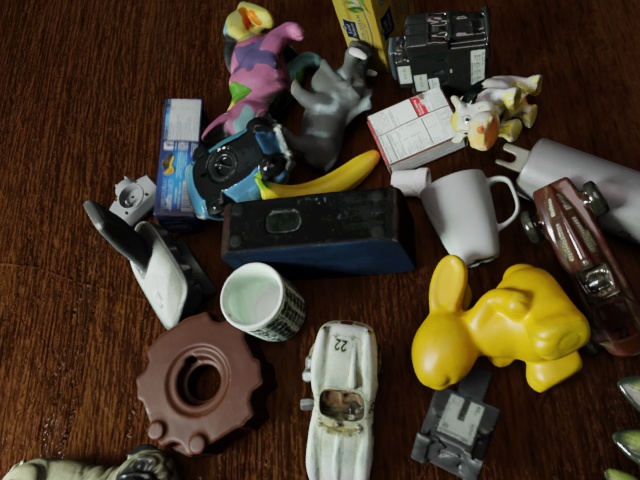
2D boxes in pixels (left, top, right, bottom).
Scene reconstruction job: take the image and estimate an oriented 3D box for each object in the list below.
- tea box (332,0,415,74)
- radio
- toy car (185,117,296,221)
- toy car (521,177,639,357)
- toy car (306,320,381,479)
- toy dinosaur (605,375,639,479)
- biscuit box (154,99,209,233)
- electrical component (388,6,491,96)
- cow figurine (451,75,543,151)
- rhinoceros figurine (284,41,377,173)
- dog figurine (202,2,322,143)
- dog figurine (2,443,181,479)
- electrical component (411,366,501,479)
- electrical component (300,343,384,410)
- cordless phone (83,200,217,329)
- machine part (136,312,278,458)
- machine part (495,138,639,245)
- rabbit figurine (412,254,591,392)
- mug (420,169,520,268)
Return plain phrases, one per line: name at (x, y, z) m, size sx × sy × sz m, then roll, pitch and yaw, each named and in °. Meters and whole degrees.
tea box at (0.078, -0.329, 0.754) m, size 0.068 × 0.169 × 0.098 m, roll 24°, pitch 79°, yaw 23°
radio at (-0.001, -0.002, 0.668) m, size 0.230 × 0.131 × 0.073 m, roll -6°, pitch 69°, yaw 14°
toy car at (-0.099, -0.090, 0.741) m, size 0.162 × 0.102 × 0.109 m, roll -29°, pitch 66°, yaw 15°
toy car at (0.292, 0.030, 0.578) m, size 0.089 × 0.053 × 0.202 m, roll -27°, pitch 83°, yaw 30°
toy car at (0.026, 0.188, 0.594) m, size 0.074 × 0.056 × 0.201 m, roll 4°, pitch 97°, yaw 12°
toy dinosaur at (0.385, 0.167, 0.477) m, size 0.471 × 0.104 × 0.199 m, roll -28°, pitch 41°, yaw -17°
biscuit box at (-0.204, -0.112, 0.803) m, size 0.059 × 0.062 × 0.202 m, roll 0°, pitch 68°, yaw -3°
electrical component at (0.162, -0.250, 0.729) m, size 0.134 × 0.114 × 0.058 m, roll 0°, pitch 67°, yaw 14°
cow figurine at (0.205, -0.163, 0.672) m, size 0.098 × 0.068 × 0.167 m, roll 19°, pitch 36°, yaw 34°
rhinoceros figurine at (0.017, -0.191, 0.760) m, size 0.112 × 0.073 × 0.190 m, roll 17°, pitch 81°, yaw 27°
dog figurine at (-0.109, -0.228, 0.807) m, size 0.192 × 0.108 × 0.219 m, roll 32°, pitch 83°, yaw 24°
dog figurine at (-0.281, 0.295, 0.661) m, size 0.190 × 0.121 × 0.172 m, roll -36°, pitch 66°, yaw -16°
electrical component at (0.154, 0.194, 0.586) m, size 0.075 × 0.047 × 0.119 m, roll 17°, pitch 39°, yaw 19°
electrical component at (0.025, 0.164, 0.641) m, size 0.102 × 0.045 × 0.078 m, roll -2°, pitch 67°, yaw 15°
cordless phone at (-0.224, 0.027, 0.693) m, size 0.089 × 0.184 × 0.147 m, roll -36°, pitch 63°, yaw -5°
machine part at (-0.145, 0.179, 0.680) m, size 0.179 × 0.056 × 0.179 m, roll -6°, pitch 66°, yaw 13°
machine part at (0.322, -0.054, 0.625) m, size 0.243 × 0.079 × 0.079 m, roll 29°, pitch 79°, yaw 23°
rabbit figurine at (0.175, 0.093, 0.584) m, size 0.173 × 0.121 × 0.162 m, roll -25°, pitch 58°, yaw 4°
mug at (0.189, -0.025, 0.654) m, size 0.110 × 0.080 × 0.107 m, roll -18°, pitch 76°, yaw 14°
